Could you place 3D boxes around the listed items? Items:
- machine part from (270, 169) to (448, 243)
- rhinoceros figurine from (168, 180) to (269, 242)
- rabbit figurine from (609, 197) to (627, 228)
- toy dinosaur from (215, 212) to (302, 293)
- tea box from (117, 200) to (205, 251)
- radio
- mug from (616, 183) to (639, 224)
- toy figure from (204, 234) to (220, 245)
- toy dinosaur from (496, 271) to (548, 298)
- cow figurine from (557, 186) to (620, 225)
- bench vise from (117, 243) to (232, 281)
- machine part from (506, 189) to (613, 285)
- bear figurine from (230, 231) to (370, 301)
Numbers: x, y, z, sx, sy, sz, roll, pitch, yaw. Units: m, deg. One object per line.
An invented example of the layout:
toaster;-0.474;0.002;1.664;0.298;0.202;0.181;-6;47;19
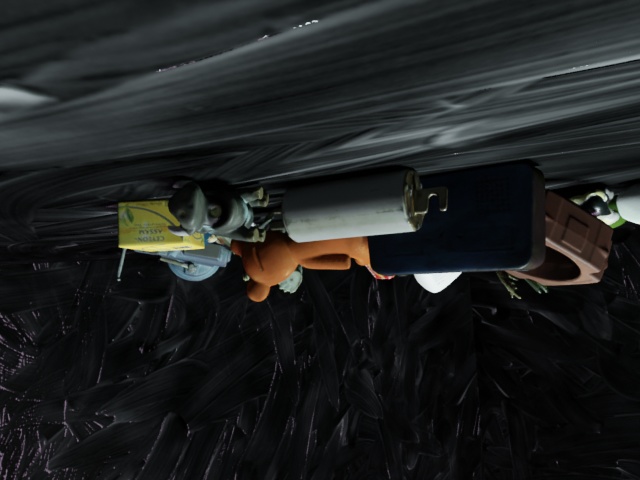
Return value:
machine part;0.040;-0.042;0.679;0.243;0.079;0.079;-7;176;29
rhinoceros figurine;-0.128;-0.037;0.687;0.112;0.073;0.190;7;180;8
rabbit figurine;0.552;-0.047;1.128;0.159;0.121;0.170;8;151;-43
toy dinosaur;0.002;-0.009;0.964;0.405;0.131;0.192;-11;-164;-18
tea box;-0.243;-0.019;0.839;0.098;0.068;0.169;-3;176;-1
radio;0.174;-0.020;0.710;0.230;0.131;0.073;-6;173;36
mug;0.549;-0.068;0.870;0.109;0.080;0.107;-37;-163;-19
toy figure;-0.197;-0.016;1.016;0.058;0.064;0.154;-42;158;30
toy dinosaur;0.432;0.031;1.190;0.199;0.105;0.471;32;-153;23
cow figurine;0.424;-0.054;0.947;0.167;0.068;0.098;-10;168;39
bench vise;-0.305;0.025;1.146;0.224;0.128;0.240;-1;171;-13
machine part;0.353;-0.006;0.888;0.201;0.087;0.201;28;165;-11
bear figurine;-0.023;0.012;0.808;0.196;0.120;0.132;-27;167;11
